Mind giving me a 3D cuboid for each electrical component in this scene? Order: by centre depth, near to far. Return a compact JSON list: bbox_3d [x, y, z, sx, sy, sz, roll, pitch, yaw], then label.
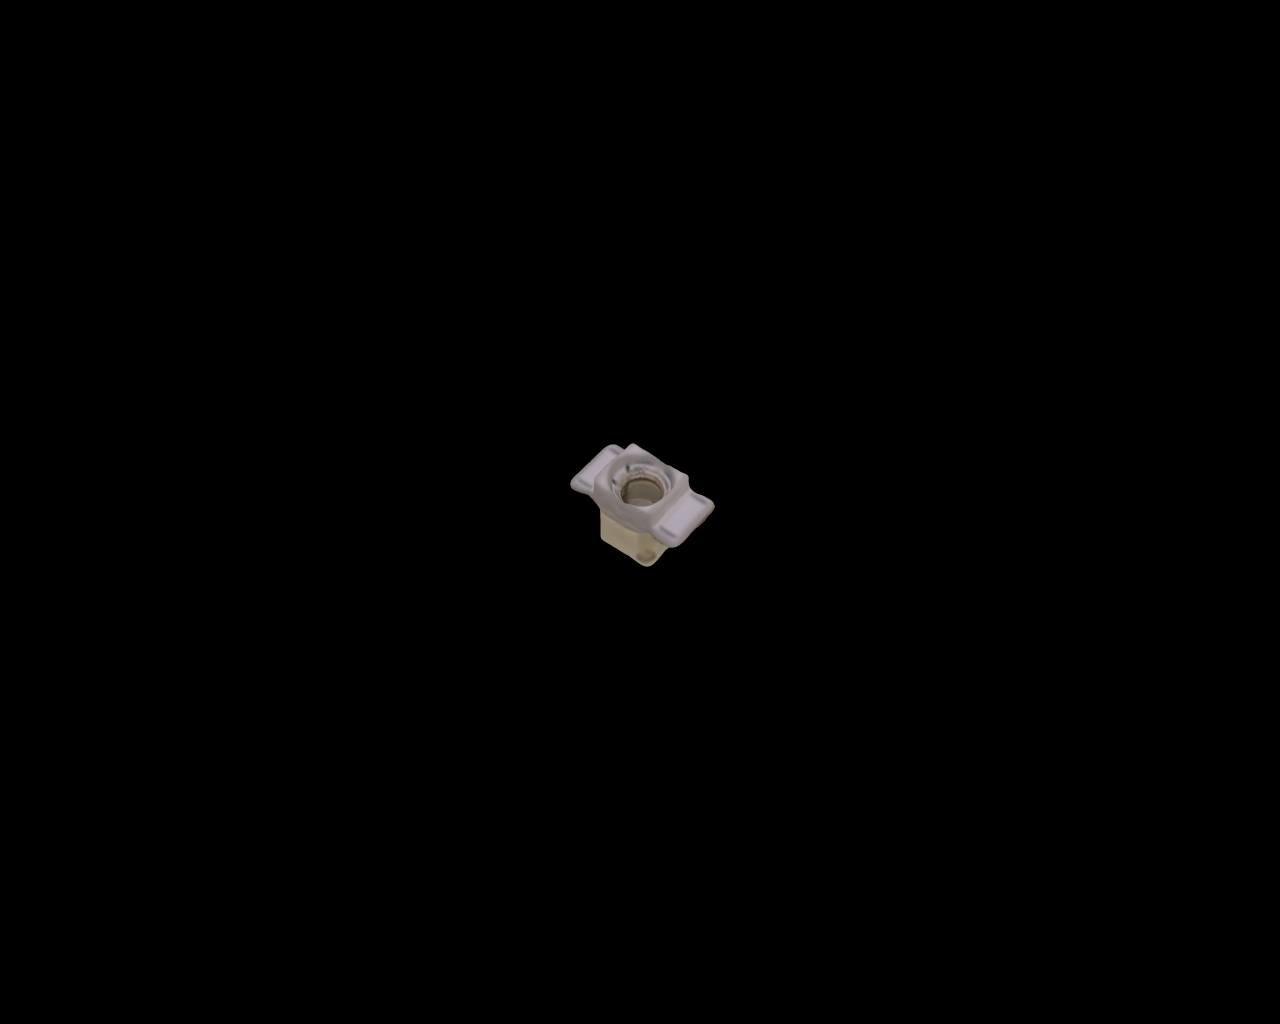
[{"bbox_3d":[0.001,-0.003,0.650,0.081,0.063,0.042,33,58,24],"label":"electrical component"}]
